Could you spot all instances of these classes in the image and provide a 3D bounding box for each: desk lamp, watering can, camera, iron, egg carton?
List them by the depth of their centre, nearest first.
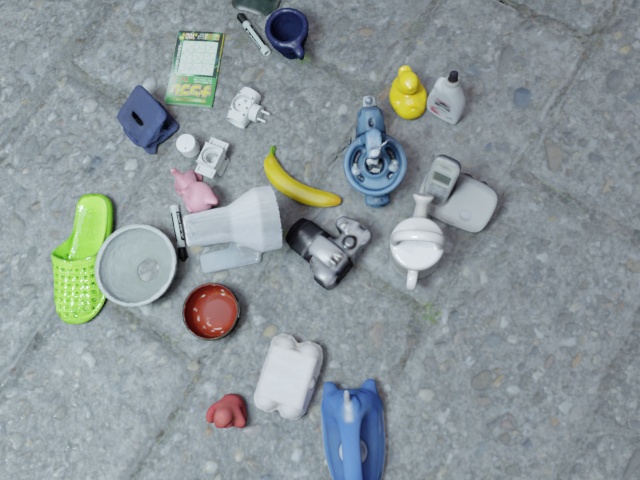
[{"bbox_3d":[0.060,0.380,1.009,0.118,0.141,0.258,-6,78,5],"label":"iron"},{"bbox_3d":[0.176,0.001,1.049,0.101,0.194,0.173,-14,77,3],"label":"watering can"},{"bbox_3d":[-0.159,-0.014,1.078,0.203,0.213,0.118,-14,77,3],"label":"desk lamp"},{"bbox_3d":[-0.058,0.258,1.084,0.107,0.069,0.150,15,80,9],"label":"egg carton"},{"bbox_3d":[0.010,0.004,1.114,0.136,0.101,0.143,38,84,12],"label":"camera"}]

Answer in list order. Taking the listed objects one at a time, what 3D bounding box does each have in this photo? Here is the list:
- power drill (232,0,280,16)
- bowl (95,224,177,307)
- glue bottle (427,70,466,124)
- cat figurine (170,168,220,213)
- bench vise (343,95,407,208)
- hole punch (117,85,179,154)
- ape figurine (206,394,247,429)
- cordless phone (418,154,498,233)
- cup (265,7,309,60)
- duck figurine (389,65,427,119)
[{"bbox_3d":[-0.163,-0.569,1.198,0.229,0.208,0.076,17,80,10],"label":"power drill"},{"bbox_3d":[-0.359,0.055,1.156,0.167,0.075,0.167,-1,78,6],"label":"bowl"},{"bbox_3d":[0.250,-0.285,1.112,0.078,0.173,0.037,30,83,12],"label":"glue bottle"},{"bbox_3d":[-0.255,-0.098,1.155,0.067,0.118,0.127,-42,77,-3],"label":"cat figurine"},{"bbox_3d":[0.089,-0.181,1.083,0.121,0.220,0.207,-22,77,1],"label":"bench vise"},{"bbox_3d":[-0.372,-0.254,1.214,0.101,0.091,0.108,-42,77,-3],"label":"hole punch"},{"bbox_3d":[-0.175,0.328,1.070,0.077,0.092,0.076,28,82,11],"label":"ape figurine"},{"bbox_3d":[0.260,-0.091,1.064,0.147,0.185,0.094,23,82,11],"label":"cordless phone"},{"bbox_3d":[-0.058,-0.417,1.213,0.091,0.095,0.117,-28,77,0],"label":"cup"},{"bbox_3d":[0.181,-0.305,1.168,0.077,0.086,0.104,-12,77,4],"label":"duck figurine"}]
